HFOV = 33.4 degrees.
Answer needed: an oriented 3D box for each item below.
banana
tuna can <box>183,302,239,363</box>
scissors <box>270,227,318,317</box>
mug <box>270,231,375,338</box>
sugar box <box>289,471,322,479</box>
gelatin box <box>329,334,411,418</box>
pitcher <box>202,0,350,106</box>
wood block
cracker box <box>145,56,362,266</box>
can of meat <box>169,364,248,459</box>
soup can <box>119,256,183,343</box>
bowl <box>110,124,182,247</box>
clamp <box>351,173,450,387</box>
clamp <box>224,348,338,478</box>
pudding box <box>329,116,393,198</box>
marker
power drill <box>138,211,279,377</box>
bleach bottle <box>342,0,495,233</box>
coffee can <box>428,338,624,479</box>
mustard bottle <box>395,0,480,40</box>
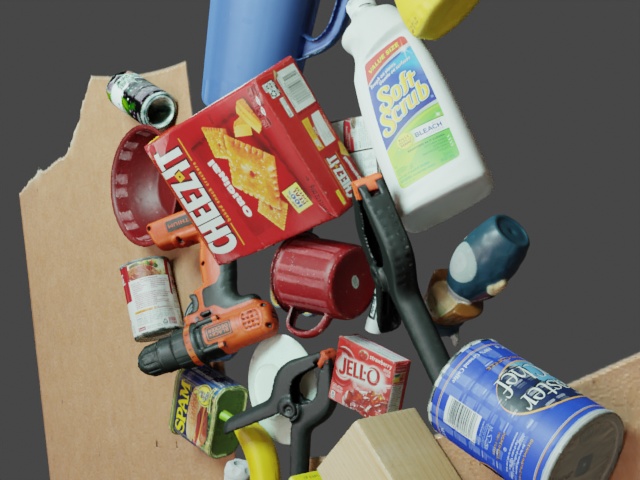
[{"bbox_3d":[-0.078,0.302,1.287,0.070,0.037,0.198,-4,91,31],"label":"banana"},{"bbox_3d":[-0.137,0.113,1.355,0.086,0.033,0.086,3,94,49],"label":"tuna can"},{"bbox_3d":[-0.008,0.001,1.216,0.096,0.016,0.202,43,122,37],"label":"scissors"},{"bbox_3d":[0.002,0.051,1.143,0.082,0.093,0.117,9,67,43],"label":"mug"},{"bbox_3d":[0.041,0.318,1.119,0.176,0.093,0.048,46,124,36],"label":"sugar box"},{"bbox_3d":[0.052,0.149,1.144,0.089,0.030,0.073,23,107,45],"label":"gelatin box"},{"bbox_3d":[-0.053,-0.256,1.180,0.149,0.144,0.243,-130,47,-60],"label":"pitcher"},{"bbox_3d":[0.097,0.279,1.055,0.206,0.090,0.091,56,130,30],"label":"wood block"},{"bbox_3d":[-0.073,-0.077,1.142,0.214,0.072,0.164,-22,103,46],"label":"cracker box"},{"bbox_3d":[-0.140,0.215,1.347,0.084,0.057,0.102,24,110,43],"label":"can of meat"},{"bbox_3d":[-0.225,0.080,1.427,0.069,0.068,0.102,-27,72,46],"label":"soup can"},{"bbox_3d":[-0.214,-0.072,1.416,0.162,0.055,0.162,3,94,49],"label":"bowl"},{"bbox_3d":[0.068,0.033,1.033,0.165,0.036,0.210,-147,36,-70],"label":"clamp"},{"bbox_3d":[-0.024,0.201,1.214,0.120,0.039,0.172,43,113,9],"label":"clamp"},{"bbox_3d":[0.037,-0.085,1.144,0.114,0.039,0.090,-6,89,51],"label":"pudding box"},{"bbox_3d":[0.070,0.041,1.126,0.020,0.020,0.121,29,114,44],"label":"marker"},{"bbox_3d":[-0.154,0.060,1.304,0.184,0.057,0.188,-20,73,11],"label":"power drill"},{"bbox_3d":[0.078,-0.138,1.060,0.103,0.068,0.251,-29,66,12],"label":"bleach bottle"},{"bbox_3d":[0.180,0.163,0.944,0.140,0.102,0.103,32,115,43],"label":"coffee can"},{"bbox_3d":[0.089,-0.297,1.058,0.096,0.058,0.192,-49,57,38],"label":"mustard bottle"}]
